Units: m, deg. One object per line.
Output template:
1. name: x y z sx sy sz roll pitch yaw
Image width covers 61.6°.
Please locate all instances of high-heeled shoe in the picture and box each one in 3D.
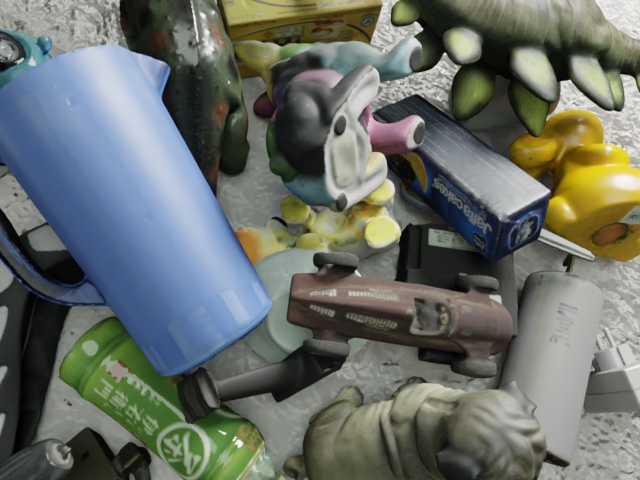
1. high-heeled shoe: -0.227 0.076 0.471 0.249 0.086 0.145 -40 81 -12

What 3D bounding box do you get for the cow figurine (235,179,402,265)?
1. cow figurine: -0.003 -0.003 0.531 0.167 0.098 0.068 -13 76 8

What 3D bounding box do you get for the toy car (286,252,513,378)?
1. toy car: 0.073 0.063 0.455 0.202 0.053 0.089 12 80 -16

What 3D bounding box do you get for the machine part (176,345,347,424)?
1. machine part: -0.048 0.119 0.454 0.139 0.084 0.039 -2 67 -37

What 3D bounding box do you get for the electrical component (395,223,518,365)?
1. electrical component: 0.132 0.056 0.537 0.115 0.058 0.134 9 70 -2

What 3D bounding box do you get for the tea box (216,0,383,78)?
1. tea box: -0.026 -0.245 0.600 0.170 0.098 0.068 -13 74 -13

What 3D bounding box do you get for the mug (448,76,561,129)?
1. mug: 0.201 -0.179 0.618 0.107 0.080 0.109 -19 76 -8

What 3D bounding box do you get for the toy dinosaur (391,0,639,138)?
1. toy dinosaur: 0.217 -0.208 0.538 0.472 0.105 0.198 9 77 -1

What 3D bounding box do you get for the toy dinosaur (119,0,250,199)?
1. toy dinosaur: -0.139 -0.187 0.516 0.131 0.192 0.405 -22 74 -12

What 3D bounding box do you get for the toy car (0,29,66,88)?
1. toy car: -0.264 -0.132 0.529 0.103 0.109 0.161 -25 84 -32

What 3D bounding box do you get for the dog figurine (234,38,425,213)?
1. dog figurine: -0.019 -0.127 0.508 0.219 0.108 0.191 23 55 40

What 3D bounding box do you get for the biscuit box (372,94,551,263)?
1. biscuit box: 0.131 -0.068 0.537 0.063 0.059 0.203 -26 49 -15

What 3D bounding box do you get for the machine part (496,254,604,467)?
1. machine part: 0.217 0.119 0.515 0.079 0.079 0.243 24 70 1

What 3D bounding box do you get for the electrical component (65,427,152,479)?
1. electrical component: -0.193 0.208 0.450 0.078 0.045 0.102 29 64 33

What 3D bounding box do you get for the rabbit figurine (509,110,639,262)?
1. rabbit figurine: 0.278 -0.071 0.588 0.162 0.121 0.173 -1 57 2

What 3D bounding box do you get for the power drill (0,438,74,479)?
1. power drill: -0.238 0.284 0.376 0.232 0.086 0.207 -32 86 0

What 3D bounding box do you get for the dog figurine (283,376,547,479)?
1. dog figurine: 0.061 0.164 0.420 0.172 0.190 0.121 -24 76 -13
